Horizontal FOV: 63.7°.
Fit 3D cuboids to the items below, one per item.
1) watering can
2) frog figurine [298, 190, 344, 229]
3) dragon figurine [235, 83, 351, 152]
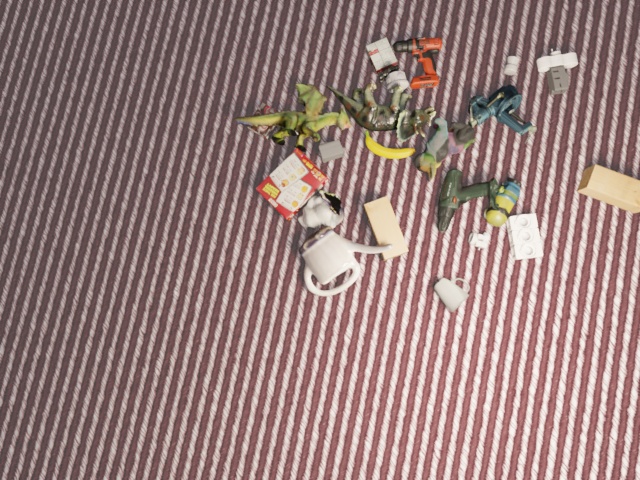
[{"bbox_3d":[0.067,0.047,1.801,0.344,0.104,0.225,-38,83,18],"label":"watering can"},{"bbox_3d":[0.006,-0.093,1.858,0.137,0.125,0.157,45,125,0],"label":"frog figurine"},{"bbox_3d":[-0.084,-0.471,1.900,0.410,0.120,0.247,19,70,-1],"label":"dragon figurine"}]
